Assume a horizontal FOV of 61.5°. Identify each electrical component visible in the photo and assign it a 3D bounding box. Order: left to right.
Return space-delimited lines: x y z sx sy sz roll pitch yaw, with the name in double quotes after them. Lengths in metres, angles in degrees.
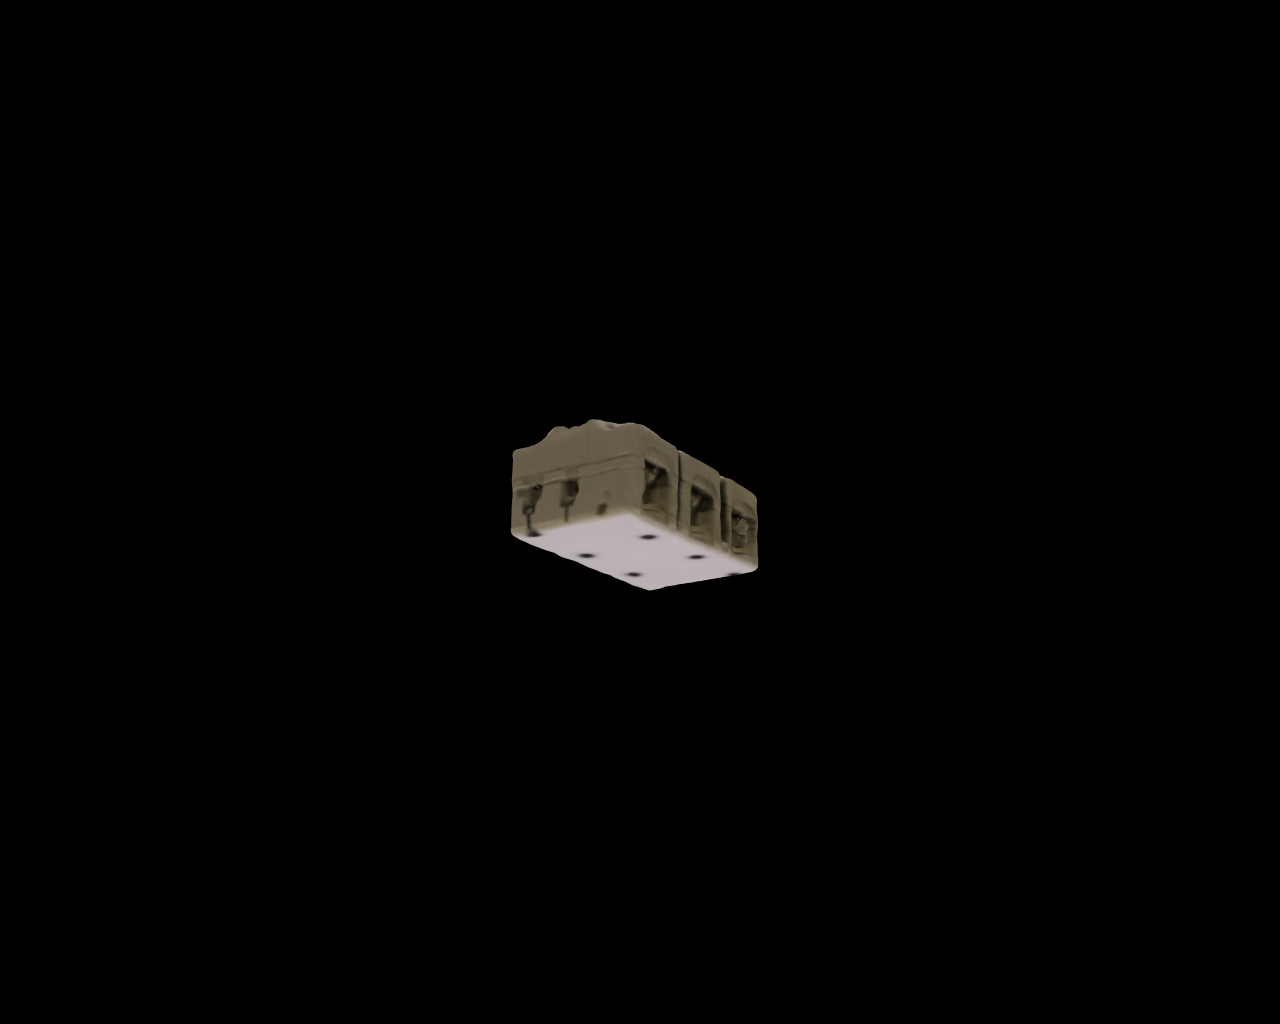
0.001 -0.003 0.650 0.089 0.062 0.150 -11 -21 30 "electrical component"
